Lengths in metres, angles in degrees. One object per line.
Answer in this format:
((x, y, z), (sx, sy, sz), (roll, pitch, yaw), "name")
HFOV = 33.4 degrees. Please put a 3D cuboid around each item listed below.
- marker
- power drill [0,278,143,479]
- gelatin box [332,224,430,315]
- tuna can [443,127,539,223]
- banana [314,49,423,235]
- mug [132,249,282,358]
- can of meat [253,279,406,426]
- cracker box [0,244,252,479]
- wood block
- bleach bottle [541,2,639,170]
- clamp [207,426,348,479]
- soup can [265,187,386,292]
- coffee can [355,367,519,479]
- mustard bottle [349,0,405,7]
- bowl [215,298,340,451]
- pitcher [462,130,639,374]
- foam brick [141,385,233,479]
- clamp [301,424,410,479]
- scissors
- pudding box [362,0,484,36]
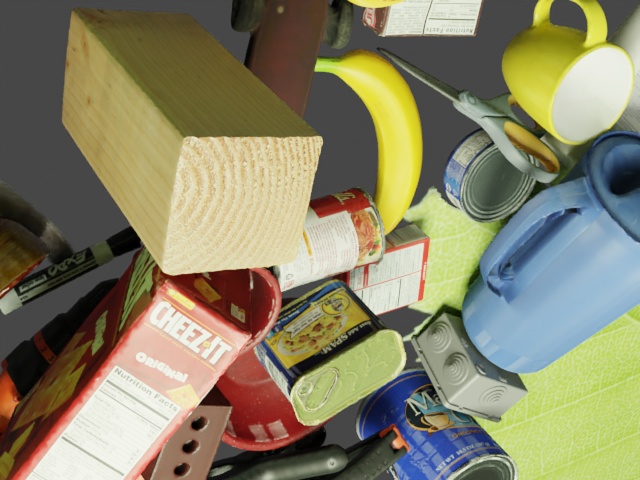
((-0.190, 0.021, 0.818), (0.121, 0.020, 0.020), (-28, 131, -14), "marker")
((-0.175, 0.133, 0.881), (0.184, 0.057, 0.187), (-43, 131, 5), "power drill")
((0.054, 0.031, 0.974), (0.089, 0.030, 0.073), (-15, 128, -23), "gelatin box")
((0.155, -0.060, 0.973), (0.086, 0.034, 0.086), (-16, 128, -23), "tuna can")
((0.052, -0.088, 0.890), (0.069, 0.037, 0.197), (-18, 130, 7), "banana")
((-0.098, 0.035, 0.844), (0.117, 0.082, 0.093), (18, 109, -40), "mug")
((0.004, 0.088, 0.866), (0.102, 0.084, 0.057), (-29, 132, -13), "can of meat")
((-0.136, 0.091, 0.719), (0.072, 0.164, 0.214), (35, 104, -16), "cracker box")
((-0.092, -0.071, 0.689), (0.090, 0.206, 0.090), (-5, 122, -30), "wood block")
((0.309, -0.168, 0.979), (0.102, 0.068, 0.251), (33, 98, -42), "bleach bottle")
((-0.056, 0.213, 0.981), (0.171, 0.120, 0.039), (-21, 90, -18), "clamp")
((-0.006, 0.001, 0.889), (0.102, 0.069, 0.068), (-17, 128, -22), "soup can")
((0.113, 0.208, 1.057), (0.102, 0.140, 0.103), (-17, 128, -23), "coffee can")
((0.055, -0.211, 0.736), (0.191, 0.058, 0.096), (-15, 133, -20), "mustard bottle")
((-0.038, 0.108, 0.950), (0.161, 0.055, 0.162), (-17, 128, -23), "bowl")
((0.222, 0.022, 0.961), (0.144, 0.149, 0.243), (-52, 179, -42), "pitcher")
((-0.114, 0.152, 0.858), (0.052, 0.051, 0.078), (8, 111, -36), "foam brick")
((-0.012, 0.242, 1.007), (0.210, 0.165, 0.036), (-34, 92, -8), "clamp")
((0.133, -0.125, 0.916), (0.201, 0.096, 0.016), (38, 131, -16), "scissors")
((0.088, -0.214, 0.822), (0.089, 0.039, 0.114), (-6, 125, -29), "pudding box")
